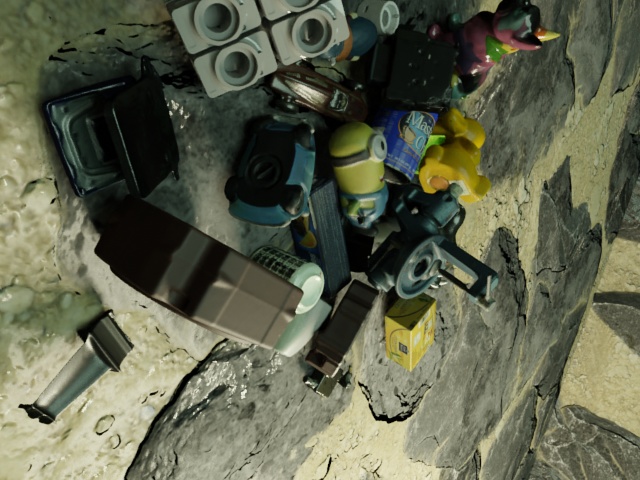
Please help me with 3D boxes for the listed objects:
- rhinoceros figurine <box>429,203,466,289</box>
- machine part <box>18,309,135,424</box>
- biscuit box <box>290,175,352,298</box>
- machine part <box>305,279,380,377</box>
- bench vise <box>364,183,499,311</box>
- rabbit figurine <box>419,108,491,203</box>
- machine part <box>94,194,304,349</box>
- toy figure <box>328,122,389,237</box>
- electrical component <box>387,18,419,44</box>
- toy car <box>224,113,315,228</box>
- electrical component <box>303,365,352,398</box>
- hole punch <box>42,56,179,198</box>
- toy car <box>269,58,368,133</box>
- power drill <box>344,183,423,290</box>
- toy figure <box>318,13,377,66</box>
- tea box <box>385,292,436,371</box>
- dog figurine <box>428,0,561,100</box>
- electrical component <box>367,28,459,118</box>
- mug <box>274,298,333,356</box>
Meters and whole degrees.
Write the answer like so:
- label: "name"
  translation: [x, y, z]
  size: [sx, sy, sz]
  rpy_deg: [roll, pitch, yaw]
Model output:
- label: "rhinoceros figurine"
  translation: [0.245, 0.010, 1.111]
  size: [0.190, 0.112, 0.073]
  rpy_deg: [-68, 153, -16]
- label: "machine part"
  translation: [-0.278, 0.152, 0.624]
  size: [0.139, 0.039, 0.084]
  rpy_deg: [-50, 142, -39]
- label: "biscuit box"
  translation: [-0.002, -0.003, 0.868]
  size: [0.063, 0.059, 0.202]
  rpy_deg: [-37, 129, -36]
- label: "machine part"
  translation: [0.040, 0.146, 0.919]
  size: [0.179, 0.056, 0.179]
  rpy_deg: [-59, 173, -11]
- label: "bench vise"
  translation: [0.196, 0.021, 0.864]
  size: [0.223, 0.241, 0.128]
  rpy_deg: [-41, 141, -12]
- label: "rabbit figurine"
  translation: [0.246, -0.168, 0.997]
  size: [0.162, 0.122, 0.173]
  rpy_deg: [50, 59, -22]
- label: "machine part"
  translation: [-0.137, 0.039, 0.617]
  size: [0.200, 0.202, 0.087]
  rpy_deg: [37, 78, -49]
- label: "toy figure"
  translation: [0.061, -0.093, 0.834]
  size: [0.089, 0.082, 0.179]
  rpy_deg: [-11, 124, -12]
- label: "electrical component"
  translation: [0.152, -0.331, 0.925]
  size: [0.119, 0.048, 0.074]
  rpy_deg: [-52, 137, -19]
- label: "toy car"
  translation: [-0.058, -0.088, 0.750]
  size: [0.103, 0.109, 0.161]
  rpy_deg: [48, 54, -71]
- label: "electrical component"
  translation: [0.018, 0.254, 1.004]
  size: [0.078, 0.045, 0.102]
  rpy_deg: [-57, 138, -19]
- label: "hole punch"
  translation: [-0.216, -0.111, 0.574]
  size: [0.116, 0.092, 0.142]
  rpy_deg: [-66, 149, -57]
- label: "toy car"
  translation: [0.006, -0.214, 0.800]
  size: [0.202, 0.053, 0.089]
  rpy_deg: [11, 100, -52]
- label: "power drill"
  translation: [0.124, 0.009, 1.004]
  size: [0.207, 0.086, 0.231]
  rpy_deg: [-6, 110, -43]
- label: "toy figure"
  translation: [0.032, -0.289, 0.779]
  size: [0.154, 0.058, 0.064]
  rpy_deg: [-36, 100, -49]
- label: "tea box"
  translation: [0.191, 0.188, 1.134]
  size: [0.098, 0.068, 0.169]
  rpy_deg: [-43, 147, -28]
- label: "dog figurine"
  translation: [0.309, -0.339, 0.969]
  size: [0.108, 0.219, 0.191]
  rpy_deg: [-32, 126, -33]
- label: "electrical component"
  translation: [0.143, -0.261, 0.843]
  size: [0.058, 0.134, 0.114]
  rpy_deg: [156, -57, -84]
- label: "mug"
  translation: [-0.040, 0.134, 0.874]
  size: [0.107, 0.081, 0.109]
  rpy_deg: [-54, 159, -9]
